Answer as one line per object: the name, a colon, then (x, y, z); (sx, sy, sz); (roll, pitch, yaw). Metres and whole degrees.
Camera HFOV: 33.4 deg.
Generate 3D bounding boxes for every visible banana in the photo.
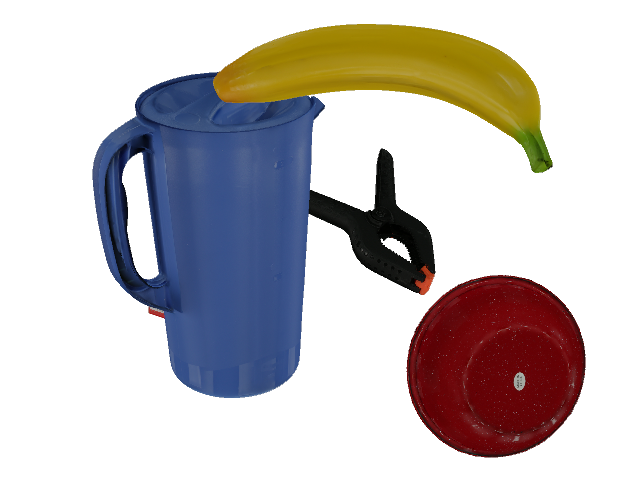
banana: (0.040, -0.092, 0.603); (0.198, 0.069, 0.037); (13, -33, 14)

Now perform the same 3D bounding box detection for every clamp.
clamp: (0.053, -0.019, 1.213); (0.164, 0.210, 0.036); (-14, -38, -24)

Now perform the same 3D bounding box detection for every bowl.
bowl: (0.157, 0.112, 0.901); (0.162, 0.162, 0.055); (0, 6, -9)

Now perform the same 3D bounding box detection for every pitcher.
pitcher: (-0.079, 0.000, 0.832); (0.149, 0.243, 0.145); (5, 27, 9)

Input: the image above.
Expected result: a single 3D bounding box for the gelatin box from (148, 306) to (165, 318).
gelatin box: (-0.112, 0.049, 1.034); (0.073, 0.030, 0.089); (16, 31, 29)
